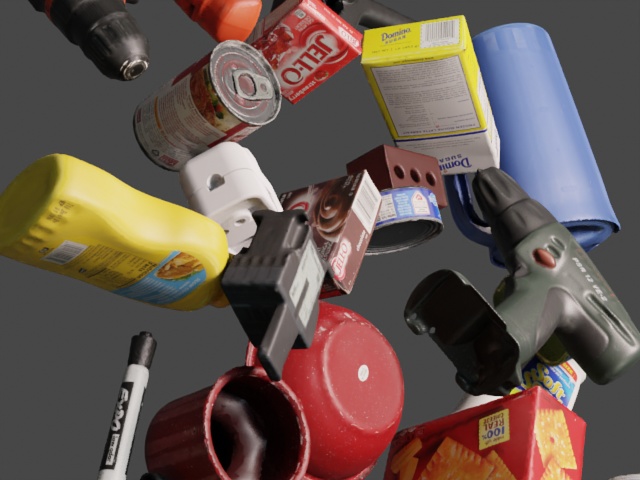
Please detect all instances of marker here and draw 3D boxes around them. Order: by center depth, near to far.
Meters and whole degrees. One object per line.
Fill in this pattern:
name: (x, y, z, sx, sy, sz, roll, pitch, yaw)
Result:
marker: (-0.131, 0.117, 0.730, 0.020, 0.020, 0.121, 32, 51, -32)

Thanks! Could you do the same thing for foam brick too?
foam brick: (0.071, -0.051, 0.995, 0.078, 0.051, 0.053, 8, 65, -43)

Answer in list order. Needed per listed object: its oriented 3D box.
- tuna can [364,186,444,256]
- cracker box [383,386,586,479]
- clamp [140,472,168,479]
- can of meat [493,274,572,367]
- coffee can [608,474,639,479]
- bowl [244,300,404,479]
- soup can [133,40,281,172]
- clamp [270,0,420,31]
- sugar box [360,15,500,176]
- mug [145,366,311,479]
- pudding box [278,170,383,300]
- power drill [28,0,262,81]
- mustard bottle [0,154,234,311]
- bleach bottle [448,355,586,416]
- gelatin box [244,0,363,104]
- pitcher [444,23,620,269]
tuna can: (0.064, -0.017, 0.946, 0.085, 0.086, 0.034, 5, 65, -44)
cracker box: (0.111, 0.233, 0.815, 0.072, 0.164, 0.213, 38, 48, -24)
clamp: (-0.101, 0.250, 0.684, 0.120, 0.039, 0.171, -38, 101, -39)
can of meat: (0.228, 0.068, 1.036, 0.083, 0.058, 0.102, -16, 54, -44)
coffee can: (0.320, 0.313, 1.036, 0.102, 0.103, 0.140, 34, 50, -30)
bowl: (0.017, 0.116, 0.858, 0.161, 0.055, 0.162, 23, 56, -38)
soup can: (-0.088, -0.100, 0.817, 0.068, 0.102, 0.068, 22, 57, -38)
clamp: (0.023, -0.235, 1.047, 0.164, 0.036, 0.209, 54, 43, -15)
sugar box: (0.106, -0.126, 0.984, 0.176, 0.093, 0.048, 59, 32, -54)
mug: (-0.060, 0.138, 0.746, 0.117, 0.082, 0.093, -27, 91, -49)
pudding box: (-0.006, 0.001, 0.860, 0.039, 0.090, 0.113, 55, 40, -29)
power drill: (-0.134, -0.187, 0.809, 0.187, 0.057, 0.184, -8, 53, -51)
mustard bottle: (-0.122, 0.006, 0.735, 0.191, 0.096, 0.058, 24, 50, -37)
bleach bottle: (0.198, 0.140, 1.027, 0.102, 0.068, 0.250, 51, 39, -6)
gelatin box: (-0.019, -0.168, 0.930, 0.073, 0.089, 0.030, 35, 42, -30)
pitcher: (0.207, -0.099, 1.111, 0.149, 0.145, 0.243, 31, 44, -61)
